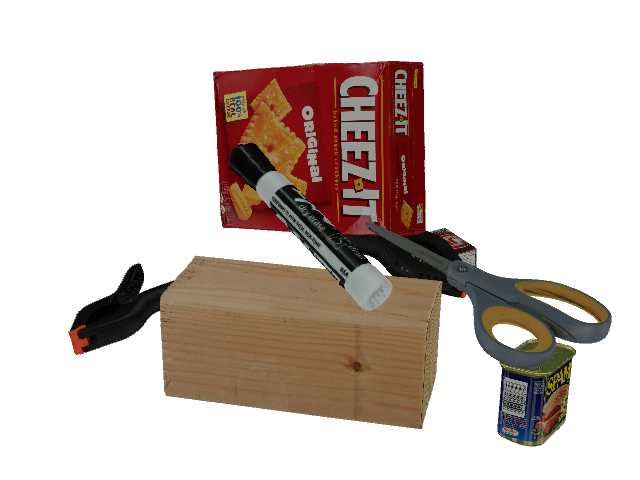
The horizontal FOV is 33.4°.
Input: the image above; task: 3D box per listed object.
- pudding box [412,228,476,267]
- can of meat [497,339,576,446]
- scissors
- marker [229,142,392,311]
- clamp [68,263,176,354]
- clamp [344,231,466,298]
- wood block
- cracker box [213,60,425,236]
[{"bbox_3d":[0.165,0.023,1.604,0.113,0.039,0.090,-16,26,-20],"label":"pudding box"},{"bbox_3d":[0.228,0.161,1.135,0.058,0.084,0.101,12,17,31],"label":"can of meat"},{"bbox_3d":[0.093,0.035,0.720,0.202,0.016,0.096,18,36,29],"label":"scissors"},{"bbox_3d":[-0.008,-0.010,0.543,0.020,0.020,0.121,0,39,-51],"label":"marker"},{"bbox_3d":[-0.201,0.072,1.171,0.120,0.039,0.171,-6,25,30],"label":"clamp"},{"bbox_3d":[0.081,0.006,1.261,0.210,0.036,0.164,37,41,26],"label":"clamp"},{"bbox_3d":[-0.014,0.078,0.846,0.206,0.091,0.090,6,23,12],"label":"wood block"},{"bbox_3d":[-0.005,-0.090,1.050,0.214,0.164,0.071,4,9,37],"label":"cracker box"}]
